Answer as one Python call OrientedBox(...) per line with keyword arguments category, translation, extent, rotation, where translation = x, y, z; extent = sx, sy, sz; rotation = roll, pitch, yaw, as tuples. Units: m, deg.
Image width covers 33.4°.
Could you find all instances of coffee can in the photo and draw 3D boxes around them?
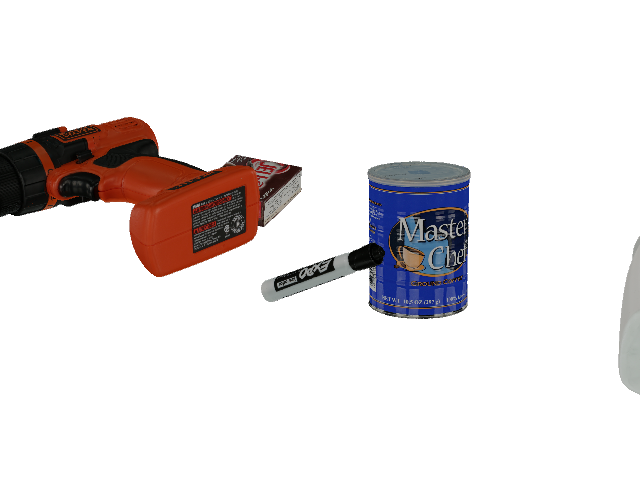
OrientedBox(category="coffee can", translation=(0.099, -0.003, 1.083), extent=(0.103, 0.140, 0.103), rotation=(-1, 14, 0))

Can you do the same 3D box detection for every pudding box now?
OrientedBox(category="pudding box", translation=(-0.083, -0.061, 1.273), extent=(0.090, 0.039, 0.113), rotation=(11, 31, 19))

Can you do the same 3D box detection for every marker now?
OrientedBox(category="marker", translation=(0.002, 0.026, 0.864), extent=(0.121, 0.020, 0.020), rotation=(-20, -12, 36))

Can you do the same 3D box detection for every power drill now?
OrientedBox(category="power drill", translation=(-0.150, -0.034, 0.744), extent=(0.188, 0.057, 0.184), rotation=(22, 34, 37))

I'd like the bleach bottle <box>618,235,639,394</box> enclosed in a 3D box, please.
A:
OrientedBox(category="bleach bottle", translation=(0.270, 0.037, 0.760), extent=(0.103, 0.068, 0.250), rotation=(9, 21, 17))
